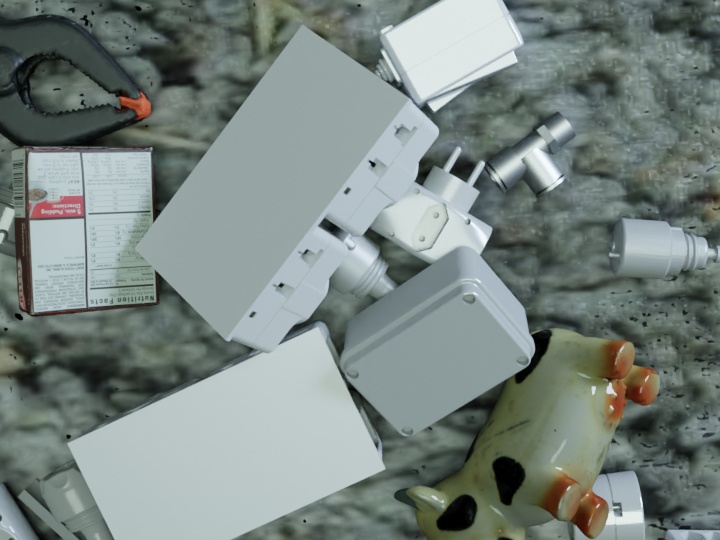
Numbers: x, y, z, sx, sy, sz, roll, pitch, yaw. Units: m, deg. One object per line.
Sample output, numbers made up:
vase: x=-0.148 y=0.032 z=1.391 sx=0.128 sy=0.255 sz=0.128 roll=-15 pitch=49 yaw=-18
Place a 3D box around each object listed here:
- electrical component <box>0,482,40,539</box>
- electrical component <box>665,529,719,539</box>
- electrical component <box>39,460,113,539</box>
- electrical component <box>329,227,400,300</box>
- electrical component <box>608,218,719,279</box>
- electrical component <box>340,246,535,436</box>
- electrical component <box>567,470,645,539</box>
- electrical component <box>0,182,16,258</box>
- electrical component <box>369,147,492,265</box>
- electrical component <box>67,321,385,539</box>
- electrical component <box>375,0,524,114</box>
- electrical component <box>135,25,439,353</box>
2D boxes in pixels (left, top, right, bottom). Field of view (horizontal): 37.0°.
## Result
electrical component: x=-0.268 y=0.205 z=0.766 sx=0.079 sy=0.044 sz=0.077 roll=-32 pitch=93 yaw=4
electrical component: x=0.261 y=0.226 z=0.754 sx=0.083 sy=0.047 sz=0.075 roll=1 pitch=94 yaw=2
electrical component: x=-0.196 y=0.167 z=0.762 sx=0.043 sy=0.043 sz=0.062 roll=-26 pitch=94 yaw=3
electrical component: x=0.000 y=0.000 z=0.746 sx=0.062 sy=0.048 sz=0.048 roll=39 pitch=94 yaw=-10
electrical component: x=0.209 y=-0.013 z=0.741 sx=0.078 sy=0.040 sz=0.040 roll=4 pitch=94 yaw=1
electrical component: x=0.051 y=0.049 z=0.718 sx=0.113 sy=0.057 sz=0.078 roll=-34 pitch=113 yaw=19
electrical component: x=0.170 y=0.169 z=0.749 sx=0.047 sy=0.055 sz=0.055 roll=-5 pitch=94 yaw=5
electrical component: x=-0.239 y=-0.041 z=0.748 sx=0.048 sy=0.048 sz=0.062 roll=21 pitch=86 yaw=0
electrical component: x=0.056 y=-0.045 z=0.740 sx=0.077 sy=0.043 sz=0.079 roll=30 pitch=94 yaw=-1
electrical component: x=-0.089 y=0.122 z=0.748 sx=0.186 sy=0.060 sz=0.105 roll=-25 pitch=93 yaw=3
electrical component: x=0.056 y=-0.145 z=0.723 sx=0.096 sy=0.061 sz=0.061 roll=-29 pitch=93 yaw=3
electrical component: x=-0.047 y=-0.051 z=0.709 sx=0.105 sy=0.060 sz=0.186 roll=40 pitch=95 yaw=32
